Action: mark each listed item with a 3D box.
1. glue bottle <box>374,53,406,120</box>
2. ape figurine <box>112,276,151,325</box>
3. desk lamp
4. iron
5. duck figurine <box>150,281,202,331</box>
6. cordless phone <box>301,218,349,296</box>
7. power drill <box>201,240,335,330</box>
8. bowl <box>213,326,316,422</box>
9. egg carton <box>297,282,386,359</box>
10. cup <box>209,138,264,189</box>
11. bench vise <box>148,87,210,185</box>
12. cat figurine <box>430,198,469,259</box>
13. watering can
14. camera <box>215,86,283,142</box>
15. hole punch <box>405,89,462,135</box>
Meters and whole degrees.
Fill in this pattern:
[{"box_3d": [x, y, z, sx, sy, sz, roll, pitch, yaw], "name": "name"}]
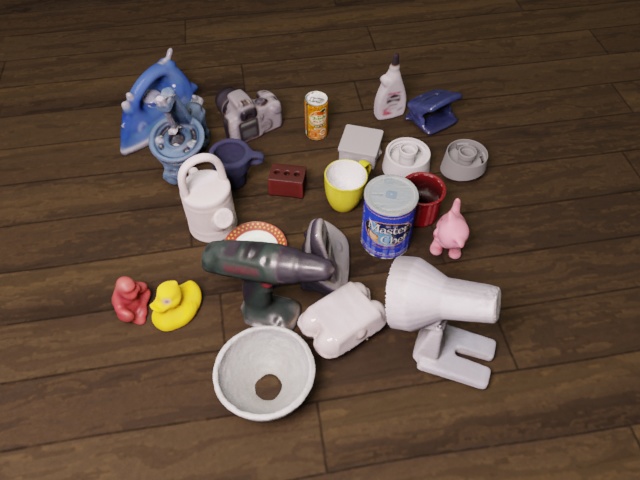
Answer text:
[{"box_3d": [0.170, -0.364, 1.350, 0.078, 0.173, 0.037, -18, 54, -13], "name": "glue bottle"}, {"box_3d": [-0.347, 0.102, 1.041, 0.076, 0.092, 0.078, 31, 58, 22], "name": "ape figurine"}, {"box_3d": [0.204, 0.129, 0.943, 0.203, 0.214, 0.118, 15, 54, 12], "name": "desk lamp"}, {"box_3d": [-0.400, -0.330, 1.344, 0.118, 0.141, 0.259, 20, 55, 15], "name": "iron"}, {"box_3d": [-0.266, 0.106, 1.042, 0.077, 0.086, 0.105, 32, 59, 23], "name": "duck figurine"}, {"box_3d": [0.010, 0.004, 1.058, 0.094, 0.185, 0.147, 1, 52, 1], "name": "cordless phone"}, {"box_3d": [-0.085, 0.076, 0.987, 0.229, 0.208, 0.076, 12, 53, 10], "name": "power drill"}, {"box_3d": [-0.090, 0.231, 0.952, 0.167, 0.075, 0.167, 0, 52, 0], "name": "bowl"}, {"box_3d": [0.042, 0.143, 1.023, 0.150, 0.069, 0.107, -31, 58, -22], "name": "egg carton"}, {"box_3d": [-0.176, -0.158, 1.240, 0.117, 0.095, 0.091, 0, 52, 0], "name": "cup"}, {"box_3d": [-0.313, -0.258, 1.239, 0.121, 0.220, 0.207, -6, 52, -4], "name": "bench vise"}, {"box_3d": [0.259, -0.024, 1.121, 0.067, 0.118, 0.128, 13, 53, 10], "name": "cat figurine"}, {"box_3d": [-0.218, -0.087, 1.123, 0.172, 0.194, 0.101, 32, 59, 22], "name": "watering can"}, {"box_3d": [-0.180, -0.319, 1.361, 0.143, 0.101, 0.136, -27, 57, -19], "name": "camera"}, {"box_3d": [0.269, -0.322, 1.369, 0.109, 0.091, 0.101, -28, 57, -20], "name": "hole punch"}]
